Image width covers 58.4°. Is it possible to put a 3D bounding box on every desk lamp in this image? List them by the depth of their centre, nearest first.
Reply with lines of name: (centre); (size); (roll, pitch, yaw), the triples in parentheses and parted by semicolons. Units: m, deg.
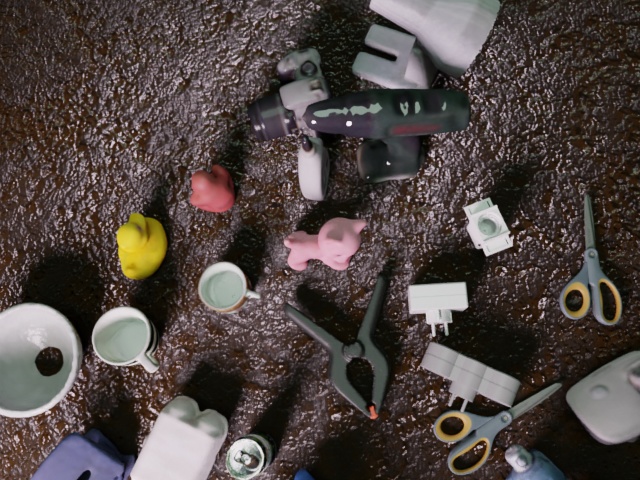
desk lamp: (0.152, -0.310, 0.874); (0.203, 0.213, 0.118); (22, 79, 10)

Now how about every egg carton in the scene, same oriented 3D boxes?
egg carton: (-0.202, 0.308, 0.827); (0.107, 0.069, 0.150); (22, 79, 10)

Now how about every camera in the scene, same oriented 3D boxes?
camera: (-0.050, -0.228, 0.929); (0.137, 0.101, 0.143); (-16, 75, 1)

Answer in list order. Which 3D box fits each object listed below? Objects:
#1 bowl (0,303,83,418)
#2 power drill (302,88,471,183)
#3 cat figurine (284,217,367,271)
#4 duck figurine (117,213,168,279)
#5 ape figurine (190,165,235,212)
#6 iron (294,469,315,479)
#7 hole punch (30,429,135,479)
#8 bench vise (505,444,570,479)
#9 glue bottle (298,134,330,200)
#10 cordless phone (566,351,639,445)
bowl: (-0.432, 0.183, 0.875); (0.167, 0.075, 0.167); (-1, 76, 5)
power drill: (0.098, -0.156, 0.843); (0.229, 0.208, 0.075); (-9, 75, 3)
cat figurine: (0.008, 0.003, 0.859); (0.127, 0.118, 0.067); (-3, 76, 4)
duck figurine: (-0.289, 0.007, 0.900); (0.077, 0.086, 0.104); (8, 77, 7)
ape figurine: (-0.176, -0.084, 0.909); (0.078, 0.092, 0.076); (-36, 76, -4)
iron: (0.019, 0.436, 0.739); (0.119, 0.141, 0.258); (-41, 76, -5)
hole punch: (-0.339, 0.337, 0.821); (0.101, 0.091, 0.109); (37, 82, 12)
bench vise: (0.316, 0.347, 0.695); (0.207, 0.220, 0.121); (24, 79, 10)
glue bottle: (-0.012, -0.120, 0.862); (0.037, 0.173, 0.078); (8, 77, 7)
cordless phone: (0.418, 0.205, 0.739); (0.147, 0.185, 0.094); (-32, 75, -3)
